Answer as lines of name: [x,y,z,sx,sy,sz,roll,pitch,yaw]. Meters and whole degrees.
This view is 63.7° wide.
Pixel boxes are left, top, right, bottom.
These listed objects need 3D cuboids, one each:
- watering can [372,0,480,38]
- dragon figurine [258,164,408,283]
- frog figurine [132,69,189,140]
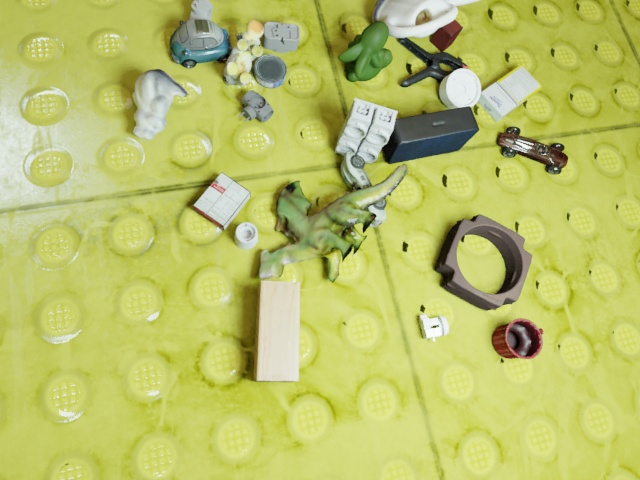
watering can: [0.295,-0.643,1.437,0.351,0.101,0.227,-34,45,-23]
dragon figurine: [0.004,-0.061,1.207,0.244,0.120,0.414,32,77,16]
frog figurine: [-0.407,-0.326,1.237,0.139,0.120,0.161,30,76,35]
